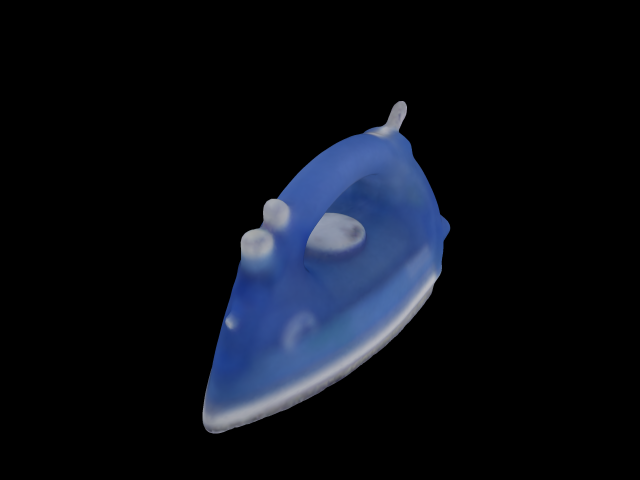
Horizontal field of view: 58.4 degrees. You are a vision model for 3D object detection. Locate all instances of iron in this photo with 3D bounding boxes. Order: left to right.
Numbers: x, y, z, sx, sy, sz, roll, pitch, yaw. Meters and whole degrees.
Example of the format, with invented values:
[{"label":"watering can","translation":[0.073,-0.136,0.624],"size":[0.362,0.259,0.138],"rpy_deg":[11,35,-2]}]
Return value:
[{"label":"iron","translation":[0.004,0.001,0.400],"size":[0.118,0.141,0.259],"rpy_deg":[18,36,27]}]
